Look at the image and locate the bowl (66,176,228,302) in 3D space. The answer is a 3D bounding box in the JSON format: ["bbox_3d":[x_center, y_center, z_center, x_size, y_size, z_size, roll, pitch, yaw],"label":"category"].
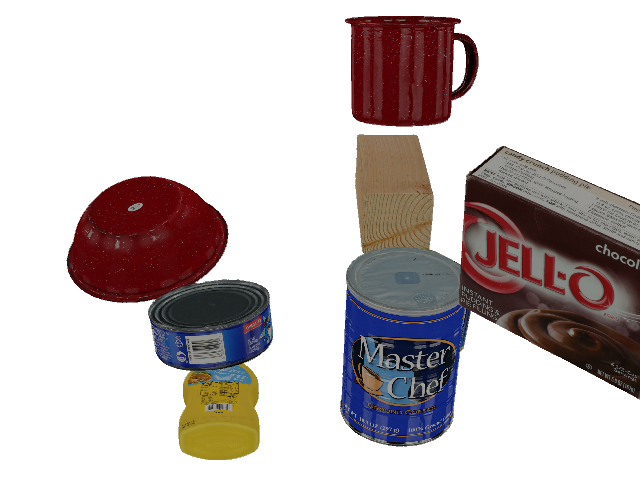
[{"bbox_3d":[-0.173,-0.013,1.035,0.162,0.055,0.162,-6,40,5],"label":"bowl"}]

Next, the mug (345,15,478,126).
[{"bbox_3d":[0.077,-0.139,0.869,0.117,0.081,0.093,-8,17,-26],"label":"mug"}]

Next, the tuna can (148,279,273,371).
[{"bbox_3d":[-0.076,0.059,0.752,0.086,0.034,0.086,-6,20,2],"label":"tuna can"}]

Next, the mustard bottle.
[{"bbox_3d":[-0.126,0.196,1.340,0.096,0.058,0.191,-3,26,-3],"label":"mustard bottle"}]

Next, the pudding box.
[{"bbox_3d":[0.124,0.015,0.532,0.114,0.090,0.039,26,50,29],"label":"pudding box"}]

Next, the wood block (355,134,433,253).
[{"bbox_3d":[0.098,-0.067,1.468,0.091,0.090,0.206,1,27,-2],"label":"wood block"}]

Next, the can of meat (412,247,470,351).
[{"bbox_3d":[0.117,0.064,1.140,0.057,0.084,0.102,-3,20,-34],"label":"can of meat"}]

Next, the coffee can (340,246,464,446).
[{"bbox_3d":[0.070,0.091,0.923,0.103,0.140,0.103,1,29,-1],"label":"coffee can"}]
